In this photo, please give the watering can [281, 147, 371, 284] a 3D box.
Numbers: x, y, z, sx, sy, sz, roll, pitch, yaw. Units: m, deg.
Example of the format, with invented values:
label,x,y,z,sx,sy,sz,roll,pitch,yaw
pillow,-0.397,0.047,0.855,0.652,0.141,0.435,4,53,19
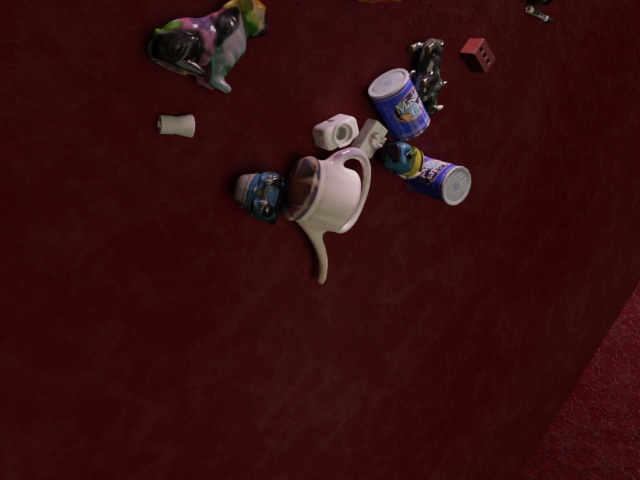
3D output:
label,x,y,z,sx,sy,sz,roll,pitch,yaw
watering can,0.004,-0.061,1.211,0.223,0.105,0.345,15,101,-40
